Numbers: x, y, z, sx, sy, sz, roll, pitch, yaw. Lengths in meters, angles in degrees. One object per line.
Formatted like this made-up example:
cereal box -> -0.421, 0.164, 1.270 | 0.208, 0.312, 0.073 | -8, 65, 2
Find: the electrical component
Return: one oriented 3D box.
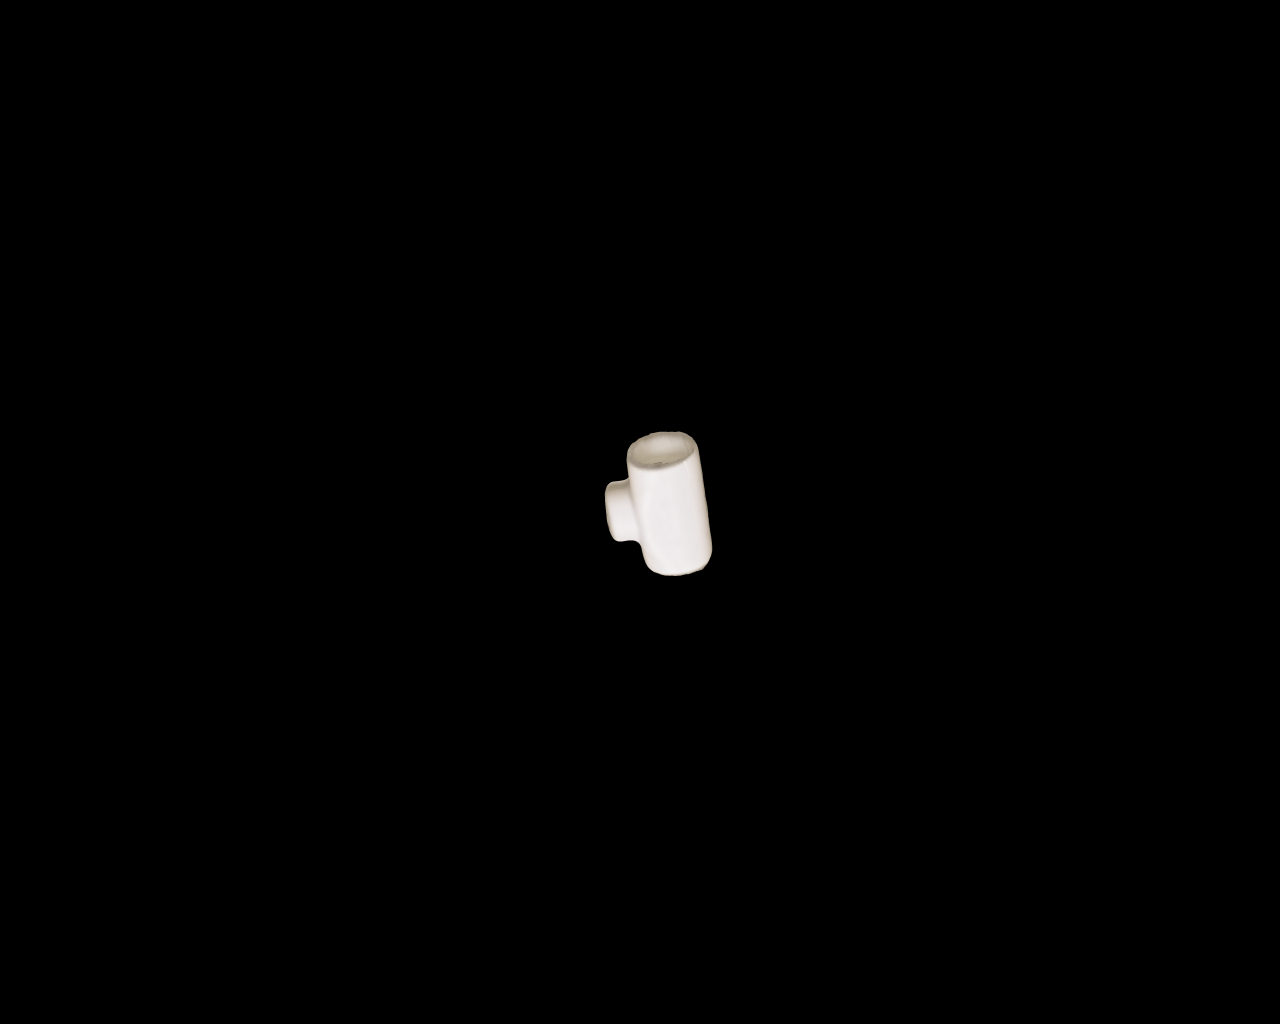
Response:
electrical component -> 0.001, -0.003, 0.650 | 0.079, 0.077, 0.044 | -7, 32, 5
